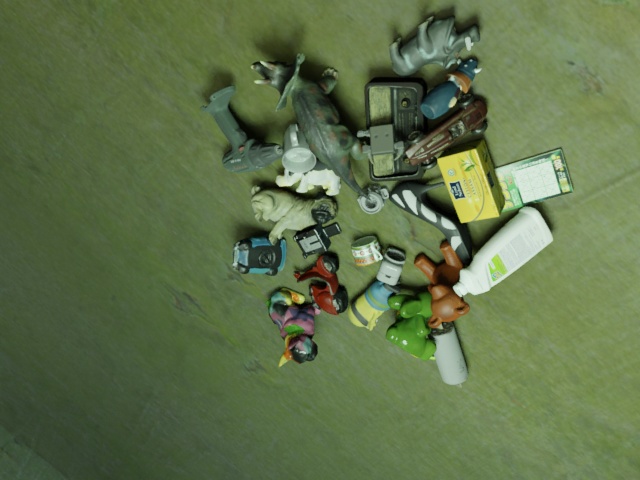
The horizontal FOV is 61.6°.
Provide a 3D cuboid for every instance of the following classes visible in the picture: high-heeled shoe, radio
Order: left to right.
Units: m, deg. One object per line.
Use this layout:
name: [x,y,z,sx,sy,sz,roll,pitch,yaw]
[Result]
radio: [0.177,-0.250,1.222,0.131,0.073,0.229,2,118,17]
high-heeled shoe: [0.267,-0.033,1.295,0.145,0.086,0.248,-18,99,31]

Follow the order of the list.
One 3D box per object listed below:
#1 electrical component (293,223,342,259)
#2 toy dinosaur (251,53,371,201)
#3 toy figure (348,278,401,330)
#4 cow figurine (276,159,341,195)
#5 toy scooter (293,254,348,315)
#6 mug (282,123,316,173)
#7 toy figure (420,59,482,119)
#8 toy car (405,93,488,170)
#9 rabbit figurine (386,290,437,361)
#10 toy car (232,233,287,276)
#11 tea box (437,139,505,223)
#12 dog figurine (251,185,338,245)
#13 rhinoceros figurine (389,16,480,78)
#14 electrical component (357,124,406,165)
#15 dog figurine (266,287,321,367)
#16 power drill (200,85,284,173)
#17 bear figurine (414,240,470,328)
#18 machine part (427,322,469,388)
electrical component: [-0.003,-0.004,1.427,0.119,0.048,0.074,-16,111,27]
toy dinosaur: [0.002,-0.252,1.193,0.131,0.192,0.404,-29,93,34]
toy figure: [0.145,0.164,1.450,0.089,0.082,0.180,39,127,9]
cow figurine: [-0.029,-0.168,1.336,0.167,0.068,0.098,7,113,11]
toy scooter: [-0.001,0.126,1.480,0.135,0.075,0.183,-6,112,20]
mug: [-0.056,-0.231,1.277,0.081,0.107,0.109,-13,140,10]
toy figure: [0.278,-0.322,1.138,0.154,0.058,0.064,-44,86,-8]
toy car: [0.277,-0.231,1.165,0.202,0.053,0.089,-35,121,-2]
rabbit figurine: [0.242,0.198,1.392,0.159,0.121,0.170,33,87,-28]
toy car: [-0.178,0.038,1.466,0.103,0.161,0.109,18,107,54]
tea box: [0.346,-0.132,1.221,0.098,0.068,0.169,-13,113,39]
dog figurine: [-0.065,-0.097,1.381,0.191,0.121,0.172,-28,108,13]
rhinoceros figurine: [0.236,-0.404,1.122,0.190,0.073,0.112,-19,109,26]
electrical component: [0.138,-0.212,1.189,0.102,0.045,0.078,-10,84,19]
dog figurine: [-0.084,0.248,1.488,0.191,0.219,0.108,31,119,-1]
power drill: [-0.191,-0.263,1.298,0.232,0.086,0.207,-15,111,56]
bear figurine: [0.296,0.109,1.304,0.120,0.196,0.132,-32,103,32]
machine part: [0.348,0.305,1.459,0.079,0.079,0.243,-12,111,23]
